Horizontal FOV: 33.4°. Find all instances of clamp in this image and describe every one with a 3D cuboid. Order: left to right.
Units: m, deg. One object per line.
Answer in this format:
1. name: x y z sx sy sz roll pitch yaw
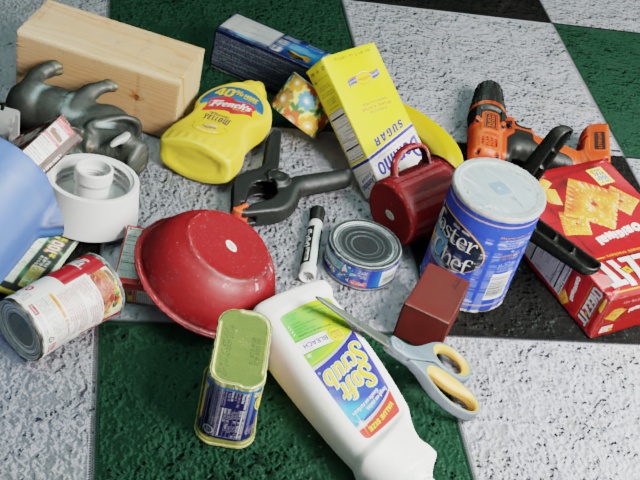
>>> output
1. clamp: -0.040 -0.062 1.248 0.120 0.039 0.171 21 45 15
2. clamp: 0.222 -0.047 1.210 0.036 0.164 0.210 -16 13 -37

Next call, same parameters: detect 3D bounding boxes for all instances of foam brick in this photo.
1. foam brick: 0.119 0.073 1.133 0.053 0.051 0.078 26 42 11

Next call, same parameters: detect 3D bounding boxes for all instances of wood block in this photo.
1. wood block: -0.258 -0.209 1.309 0.206 0.091 0.090 19 42 4

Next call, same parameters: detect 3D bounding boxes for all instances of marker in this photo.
1. marker: -0.008 0.001 1.200 0.020 0.020 0.121 13 40 -3

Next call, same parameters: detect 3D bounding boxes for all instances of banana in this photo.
1. banana: 0.128 -0.133 1.380 0.069 0.037 0.198 -13 48 -31

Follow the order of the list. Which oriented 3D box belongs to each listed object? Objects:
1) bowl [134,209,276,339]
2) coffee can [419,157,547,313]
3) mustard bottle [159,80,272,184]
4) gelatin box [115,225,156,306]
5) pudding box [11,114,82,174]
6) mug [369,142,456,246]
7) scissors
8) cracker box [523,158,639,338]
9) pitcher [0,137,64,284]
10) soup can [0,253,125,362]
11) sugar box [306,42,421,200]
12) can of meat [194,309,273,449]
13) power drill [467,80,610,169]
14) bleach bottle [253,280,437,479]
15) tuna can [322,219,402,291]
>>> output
1. bowl: -0.104 0.022 1.085 0.162 0.055 0.162 23 40 -21
2. coffee can: 0.176 -0.005 1.168 0.102 0.140 0.103 8 41 -8
3. mustard bottle: -0.112 -0.143 1.304 0.096 0.058 0.191 17 40 13
4. gelatin box: -0.173 0.028 1.113 0.073 0.030 0.089 9 41 -5
5. pudding box: -0.312 -0.084 1.127 0.039 0.114 0.090 52 59 -23
6. mug: 0.110 -0.054 1.230 0.081 0.117 0.093 -23 26 -30
7. scissors: 0.084 0.102 1.063 0.201 0.016 0.096 42 30 -4
8. cracker box: 0.329 0.002 1.260 0.164 0.072 0.214 -11 48 -27
9. pitcher: -0.366 0.016 0.983 0.149 0.145 0.242 -6 40 32
10. soup can: -0.247 0.064 1.020 0.069 0.069 0.102 36 45 23
11. sugar box: 0.062 -0.146 1.302 0.093 0.048 0.176 -25 86 -36
12. can of meat: -0.079 0.126 0.988 0.057 0.084 0.102 11 40 -5
13. power drill: 0.287 -0.139 1.421 0.187 0.057 0.184 12 44 1
14. bleach bottle: 0.035 0.151 1.012 0.102 0.068 0.251 -19 53 -34
15. tuna can: 0.047 0.015 1.189 0.086 0.034 0.086 8 41 -7
